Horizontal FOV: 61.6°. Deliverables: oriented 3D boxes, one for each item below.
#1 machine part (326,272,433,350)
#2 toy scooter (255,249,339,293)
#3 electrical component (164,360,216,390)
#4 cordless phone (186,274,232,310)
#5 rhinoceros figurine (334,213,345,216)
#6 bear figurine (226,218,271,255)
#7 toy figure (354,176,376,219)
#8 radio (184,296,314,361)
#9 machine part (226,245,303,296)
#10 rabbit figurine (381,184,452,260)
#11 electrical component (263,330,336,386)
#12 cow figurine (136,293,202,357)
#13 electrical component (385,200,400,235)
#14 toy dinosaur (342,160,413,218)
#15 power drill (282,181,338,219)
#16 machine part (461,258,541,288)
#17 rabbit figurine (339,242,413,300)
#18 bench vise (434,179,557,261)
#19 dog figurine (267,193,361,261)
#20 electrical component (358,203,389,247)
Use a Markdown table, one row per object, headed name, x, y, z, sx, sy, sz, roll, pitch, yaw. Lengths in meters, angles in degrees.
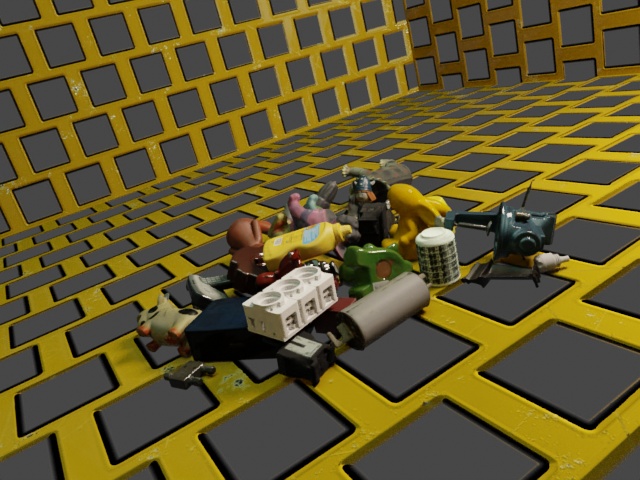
| name | x | y | z | sx | sy | sz | roll | pitch | yaw |
| --- | --- | --- | --- | --- | --- | --- | --- | --- | --- |
| machine part | 0.115 | 0.125 | 0.965 | 0.243 | 0.079 | 0.079 | -27 | 23 | -31 |
| toy scooter | -0.034 | 0.068 | 1.086 | 0.184 | 0.135 | 0.075 | 2 | 50 | -22 |
| electrical component | -0.239 | 0.244 | 0.981 | 0.094 | 0.021 | 0.063 | -3 | 23 | 33 |
| cordless phone | -0.204 | 0.114 | 1.221 | 0.184 | 0.088 | 0.147 | -14 | 18 | -17 |
| rhinoceros figurine | 0.064 | -0.016 | 1.394 | 0.112 | 0.073 | 0.190 | -6 | 18 | -6 |
| bear figurine | -0.160 | 0.026 | 1.403 | 0.196 | 0.120 | 0.131 | 42 | 12 | 38 |
| toy figure | 0.125 | -0.092 | 1.418 | 0.064 | 0.154 | 0.058 | -12 | 17 | 3 |
| radio | -0.132 | 0.166 | 1.040 | 0.230 | 0.073 | 0.131 | -6 | 21 | 20 |
| machine part | -0.120 | 0.070 | 1.215 | 0.179 | 0.056 | 0.179 | 10 | 24 | -4 |
| rabbit figurine | 0.207 | -0.044 | 1.212 | 0.163 | 0.173 | 0.122 | -4 | 18 | 38 |
| electrical component | -0.041 | 0.192 | 0.907 | 0.119 | 0.047 | 0.075 | 9 | 31 | 27 |
| cow figurine | -0.318 | 0.173 | 1.135 | 0.195 | 0.085 | 0.127 | -3 | 29 | 37 |
| electrical component | 0.175 | -0.059 | 1.391 | 0.045 | 0.102 | 0.078 | -9 | 42 | 35 |
| toy dinosaur | 0.209 | -0.180 | 1.664 | 0.405 | 0.131 | 0.192 | -25 | 34 | -37 |
| power drill | -0.046 | -0.058 | 1.453 | 0.232 | 0.086 | 0.207 | -59 | 24 | -7 |
| machine part | 0.346 | 0.064 | 1.019 | 0.139 | 0.039 | 0.084 | 1 | 20 | 41 |
| rabbit figurine | 0.103 | 0.056 | 1.111 | 0.159 | 0.121 | 0.170 | -19 | 5 | -21 |
| bench vise | 0.361 | -0.033 | 1.108 | 0.241 | 0.128 | 0.224 | 7 | 30 | 14 |
| dog figurine | -0.003 | -0.004 | 1.251 | 0.219 | 0.191 | 0.108 | 46 | 22 | 30 |
| electrical component | 0.129 | -0.024 | 1.288 | 0.058 | 0.114 | 0.134 | 1 | 27 | 18 |
